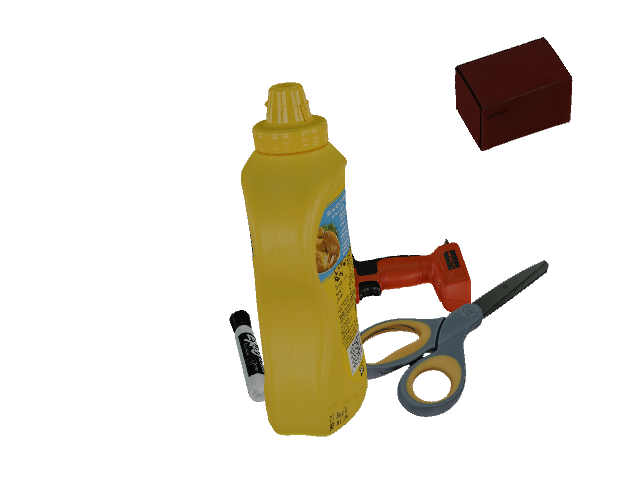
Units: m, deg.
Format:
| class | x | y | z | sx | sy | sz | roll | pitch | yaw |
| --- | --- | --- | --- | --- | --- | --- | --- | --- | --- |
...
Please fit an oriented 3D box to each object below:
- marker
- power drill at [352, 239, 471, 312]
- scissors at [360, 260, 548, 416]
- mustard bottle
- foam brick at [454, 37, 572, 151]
| class | x | y | z | sx | sy | sz | roll | pitch | yaw |
| --- | --- | --- | --- | --- | --- | --- | --- | --- | --- |
| marker | -0.062 | 0.097 | 0.928 | 0.020 | 0.020 | 0.121 | 0 | 28 | -14 |
| power drill | 0.075 | 0.055 | 1.230 | 0.187 | 0.057 | 0.184 | -2 | 28 | -1 |
| scissors | 0.115 | 0.073 | 0.799 | 0.201 | 0.016 | 0.096 | -16 | 48 | -22 |
| mustard bottle | -0.010 | 0.007 | 0.603 | 0.058 | 0.192 | 0.096 | 0 | 20 | 15 |
| foam brick | 0.152 | -0.116 | 0.842 | 0.078 | 0.051 | 0.053 | -18 | -37 | -5 |
